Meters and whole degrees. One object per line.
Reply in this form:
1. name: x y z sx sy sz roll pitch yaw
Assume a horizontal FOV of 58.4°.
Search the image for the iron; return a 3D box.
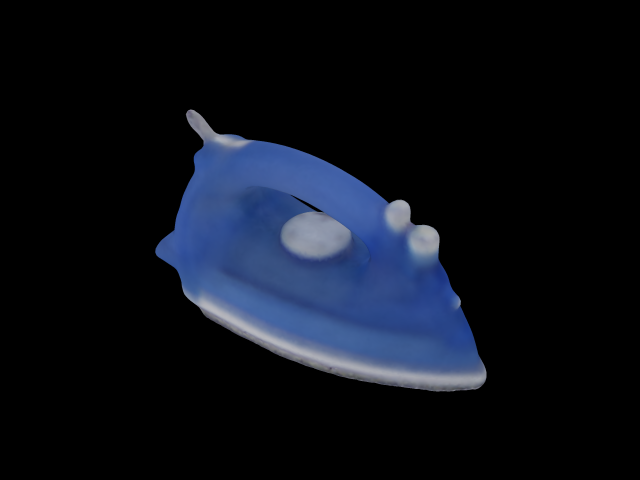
1. iron: 0.004 0.001 0.400 0.257 0.141 0.119 22 45 24
